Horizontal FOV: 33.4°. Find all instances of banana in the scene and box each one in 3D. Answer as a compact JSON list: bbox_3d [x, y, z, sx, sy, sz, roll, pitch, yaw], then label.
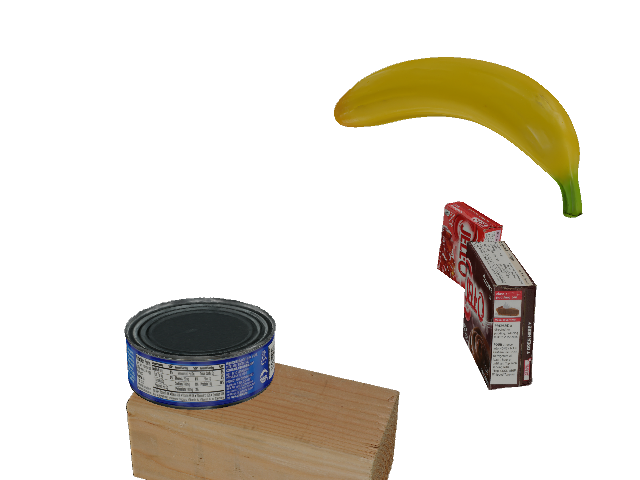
[{"bbox_3d":[0.085,-0.079,0.655,0.198,0.069,0.037,28,6,41],"label":"banana"}]

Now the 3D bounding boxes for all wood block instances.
[{"bbox_3d":[-0.046,0.162,0.892,0.206,0.090,0.090,11,36,14],"label":"wood block"}]

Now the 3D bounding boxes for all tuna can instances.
[{"bbox_3d":[-0.068,0.064,0.612,0.086,0.034,0.086,0,19,0],"label":"tuna can"}]

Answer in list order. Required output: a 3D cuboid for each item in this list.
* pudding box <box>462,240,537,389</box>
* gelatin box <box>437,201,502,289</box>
[{"bbox_3d":[0.145,0.058,0.878,0.039,0.090,0.113,-3,18,-5],"label":"pudding box"},{"bbox_3d":[0.172,0.009,1.241,0.030,0.089,0.073,-13,32,-29],"label":"gelatin box"}]
